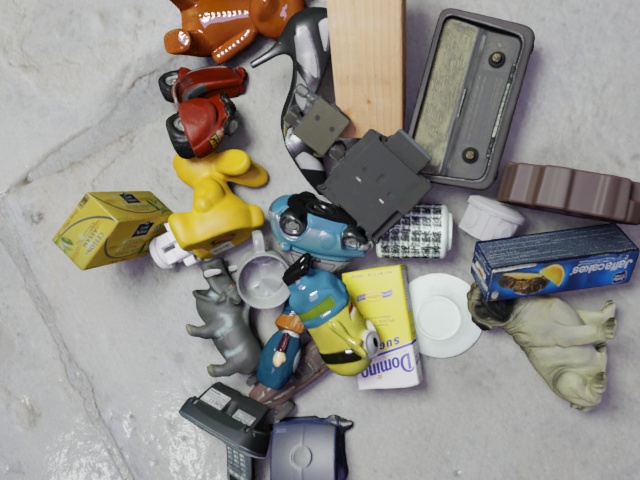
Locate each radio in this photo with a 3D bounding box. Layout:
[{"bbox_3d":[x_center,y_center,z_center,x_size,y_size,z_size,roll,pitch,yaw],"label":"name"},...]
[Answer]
[{"bbox_3d":[0.201,-0.184,0.743,0.131,0.073,0.229,15,100,11],"label":"radio"}]

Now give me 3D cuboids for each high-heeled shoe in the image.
[{"bbox_3d":[0.003,-0.197,0.775,0.145,0.086,0.248,-24,112,8],"label":"high-heeled shoe"}]

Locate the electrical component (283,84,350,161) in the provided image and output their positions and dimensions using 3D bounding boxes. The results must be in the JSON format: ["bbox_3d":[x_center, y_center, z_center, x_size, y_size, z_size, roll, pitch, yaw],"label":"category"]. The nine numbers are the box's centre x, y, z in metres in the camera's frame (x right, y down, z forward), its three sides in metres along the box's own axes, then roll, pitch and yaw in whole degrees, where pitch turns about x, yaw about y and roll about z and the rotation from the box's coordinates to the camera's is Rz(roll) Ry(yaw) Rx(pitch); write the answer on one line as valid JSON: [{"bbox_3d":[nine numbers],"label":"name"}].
[{"bbox_3d":[-0.004,-0.152,0.724,0.102,0.045,0.078,30,108,-10],"label":"electrical component"}]

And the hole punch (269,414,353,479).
[{"bbox_3d":[-0.020,0.341,0.842,0.142,0.092,0.115,-7,91,17],"label":"hole punch"}]

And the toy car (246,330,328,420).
[{"bbox_3d":[-0.033,0.206,0.848,0.202,0.053,0.089,-39,90,12],"label":"toy car"}]

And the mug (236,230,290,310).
[{"bbox_3d":[-0.090,0.039,0.808,0.081,0.107,0.109,-15,102,-8],"label":"mug"}]

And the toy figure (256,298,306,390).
[{"bbox_3d":[-0.049,0.143,0.804,0.057,0.064,0.154,23,87,-32],"label":"toy figure"}]

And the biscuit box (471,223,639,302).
[{"bbox_3d":[0.309,0.029,0.712,0.203,0.063,0.059,-7,129,-3],"label":"biscuit box"}]

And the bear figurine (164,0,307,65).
[{"bbox_3d":[-0.113,-0.323,0.773,0.196,0.132,0.120,-2,95,19],"label":"bear figurine"}]

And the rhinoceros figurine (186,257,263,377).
[{"bbox_3d":[-0.147,0.122,0.843,0.112,0.073,0.190,-27,80,24],"label":"rhinoceros figurine"}]

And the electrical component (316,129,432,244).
[{"bbox_3d":[0.080,-0.078,0.710,0.115,0.058,0.134,42,99,2],"label":"electrical component"}]

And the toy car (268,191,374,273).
[{"bbox_3d":[-0.002,-0.002,0.798,0.162,0.109,0.102,18,117,3],"label":"toy car"}]

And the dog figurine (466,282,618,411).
[{"bbox_3d":[0.300,0.144,0.755,0.191,0.121,0.172,8,95,26],"label":"dog figurine"}]

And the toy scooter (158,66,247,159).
[{"bbox_3d":[-0.166,-0.205,0.807,0.135,0.075,0.184,-18,57,-2],"label":"toy scooter"}]

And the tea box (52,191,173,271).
[{"bbox_3d":[-0.308,-0.019,0.824,0.068,0.169,0.098,43,104,6],"label":"tea box"}]

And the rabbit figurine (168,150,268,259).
[{"bbox_3d":[-0.165,-0.077,0.819,0.162,0.121,0.173,-30,70,11],"label":"rabbit figurine"}]

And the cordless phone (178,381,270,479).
[{"bbox_3d":[-0.153,0.340,0.874,0.147,0.089,0.184,19,120,26],"label":"cordless phone"}]

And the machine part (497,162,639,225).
[{"bbox_3d":[0.317,-0.060,0.684,0.179,0.179,0.056,13,96,11],"label":"machine part"}]

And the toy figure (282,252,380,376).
[{"bbox_3d":[0.013,0.107,0.752,0.089,0.082,0.180,-31,102,40],"label":"toy figure"}]
